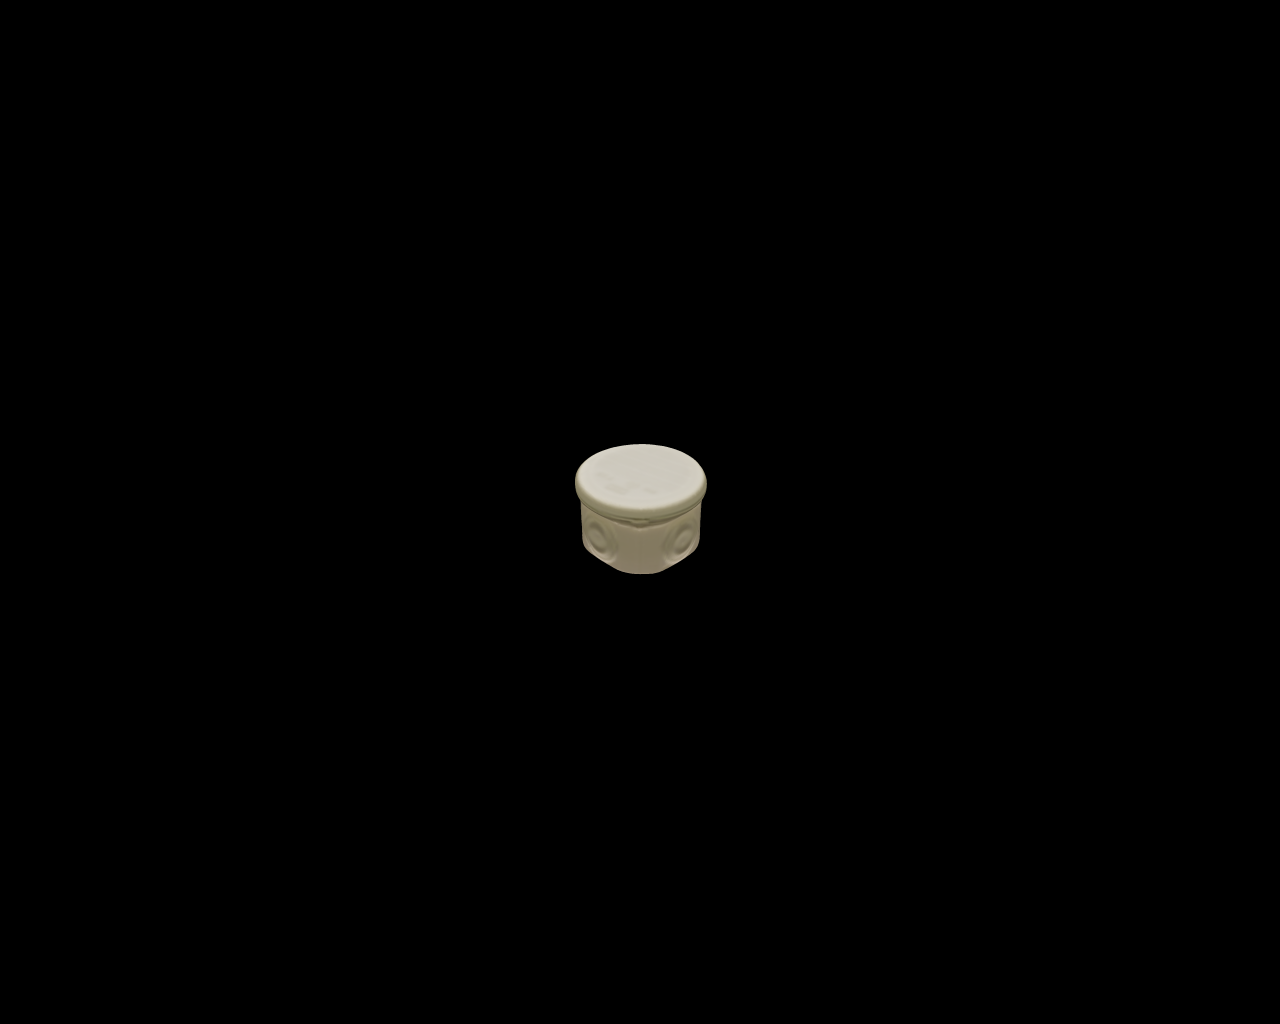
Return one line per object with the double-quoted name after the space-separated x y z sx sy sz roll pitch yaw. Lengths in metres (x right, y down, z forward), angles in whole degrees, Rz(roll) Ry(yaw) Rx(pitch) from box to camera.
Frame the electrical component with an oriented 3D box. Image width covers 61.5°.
0.001 -0.003 0.650 0.080 0.050 0.080 0 33 0 "electrical component"
